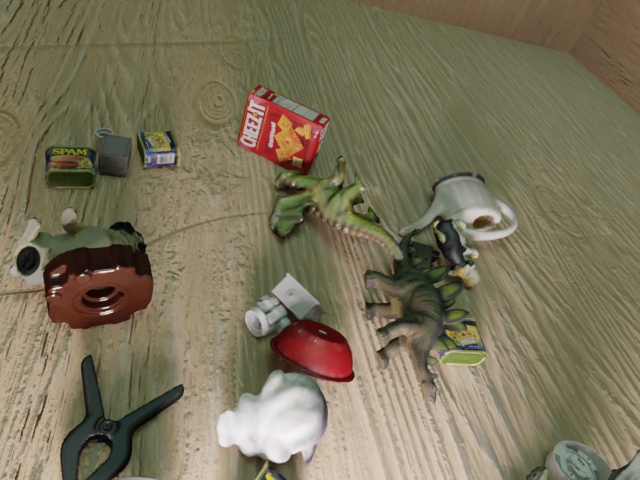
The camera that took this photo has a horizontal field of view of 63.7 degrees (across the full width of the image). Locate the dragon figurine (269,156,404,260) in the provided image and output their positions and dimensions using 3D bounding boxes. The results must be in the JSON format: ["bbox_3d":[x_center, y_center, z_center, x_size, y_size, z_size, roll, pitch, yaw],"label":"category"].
[{"bbox_3d":[0.004,-0.060,1.200,0.243,0.119,0.419,-22,44,-6],"label":"dragon figurine"}]

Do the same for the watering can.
[{"bbox_3d":[0.360,-0.088,1.388,0.348,0.230,0.101,0,-44,-11],"label":"watering can"}]

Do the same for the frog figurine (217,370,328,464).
[{"bbox_3d":[-0.073,0.269,0.797,0.159,0.140,0.120,17,-32,-23],"label":"frog figurine"}]
